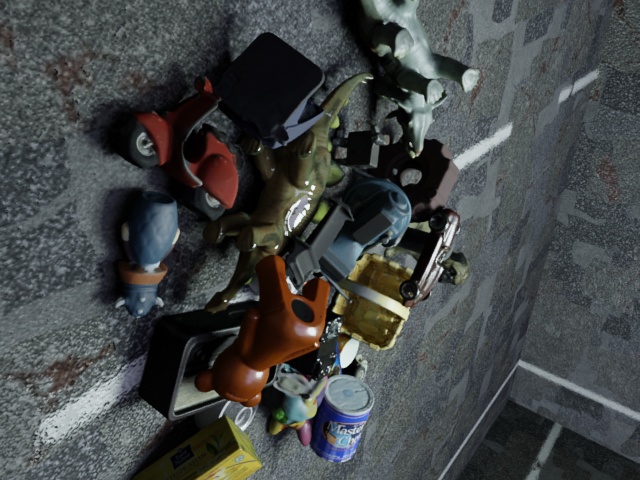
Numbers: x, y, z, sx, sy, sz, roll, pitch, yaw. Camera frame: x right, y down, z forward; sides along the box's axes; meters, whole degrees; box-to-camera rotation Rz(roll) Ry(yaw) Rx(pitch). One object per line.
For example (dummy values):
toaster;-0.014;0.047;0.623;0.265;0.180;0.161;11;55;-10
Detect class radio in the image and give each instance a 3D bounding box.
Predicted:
radio;-0.151;0.174;0.820;0.229;0.073;0.131;-3;111;-56

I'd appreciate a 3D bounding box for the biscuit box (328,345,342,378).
biscuit box;0.000;0.238;1.095;0.059;0.063;0.202;-43;141;-35

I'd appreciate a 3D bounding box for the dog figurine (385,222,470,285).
dog figurine;0.260;-0.002;1.214;0.121;0.191;0.172;-32;132;-43

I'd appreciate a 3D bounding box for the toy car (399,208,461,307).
toy car;0.211;0.037;1.009;0.089;0.053;0.202;15;98;-62

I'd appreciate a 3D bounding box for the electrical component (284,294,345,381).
electrical component;-0.033;0.162;0.931;0.058;0.134;0.114;-10;114;-53

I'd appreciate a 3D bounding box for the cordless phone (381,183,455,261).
cordless phone;0.208;-0.039;1.120;0.146;0.184;0.088;-60;143;-12

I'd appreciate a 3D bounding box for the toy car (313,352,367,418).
toy car;0.040;0.342;1.205;0.056;0.074;0.201;38;77;-53

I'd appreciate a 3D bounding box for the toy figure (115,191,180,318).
toy figure;-0.211;0.020;0.654;0.058;0.064;0.154;-92;-161;-72

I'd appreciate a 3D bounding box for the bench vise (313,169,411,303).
bench vise;0.076;-0.033;0.938;0.223;0.129;0.241;-53;-176;37

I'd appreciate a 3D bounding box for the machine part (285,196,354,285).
machine part;-0.002;-0.002;0.799;0.139;0.039;0.084;-52;149;-20

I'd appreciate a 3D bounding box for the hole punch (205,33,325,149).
hole punch;-0.064;-0.181;0.693;0.116;0.142;0.092;-47;170;-10

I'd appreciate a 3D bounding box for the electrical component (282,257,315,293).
electrical component;-0.045;0.062;0.921;0.063;0.094;0.021;-51;-169;45

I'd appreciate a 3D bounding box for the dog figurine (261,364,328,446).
dog figurine;-0.052;0.315;1.010;0.191;0.109;0.219;-61;162;-61

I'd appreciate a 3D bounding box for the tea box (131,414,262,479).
tea box;-0.188;0.358;0.830;0.170;0.068;0.098;-33;140;-10

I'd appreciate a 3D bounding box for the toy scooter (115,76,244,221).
toy scooter;-0.149;-0.115;0.652;0.135;0.075;0.183;-61;143;-14

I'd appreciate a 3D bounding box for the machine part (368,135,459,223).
machine part;0.175;-0.121;1.041;0.056;0.180;0.179;36;79;-54

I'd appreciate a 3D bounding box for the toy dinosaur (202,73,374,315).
toy dinosaur;-0.038;-0.091;0.810;0.471;0.105;0.198;-60;156;-8

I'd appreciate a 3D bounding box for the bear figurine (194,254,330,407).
bear figurine;-0.080;0.137;0.743;0.120;0.132;0.196;27;125;-26

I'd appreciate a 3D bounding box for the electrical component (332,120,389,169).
electrical component;0.067;-0.163;0.922;0.045;0.102;0.078;15;86;-54

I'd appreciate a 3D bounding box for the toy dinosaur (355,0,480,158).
toy dinosaur;0.124;-0.322;0.872;0.131;0.192;0.404;-43;127;-9
